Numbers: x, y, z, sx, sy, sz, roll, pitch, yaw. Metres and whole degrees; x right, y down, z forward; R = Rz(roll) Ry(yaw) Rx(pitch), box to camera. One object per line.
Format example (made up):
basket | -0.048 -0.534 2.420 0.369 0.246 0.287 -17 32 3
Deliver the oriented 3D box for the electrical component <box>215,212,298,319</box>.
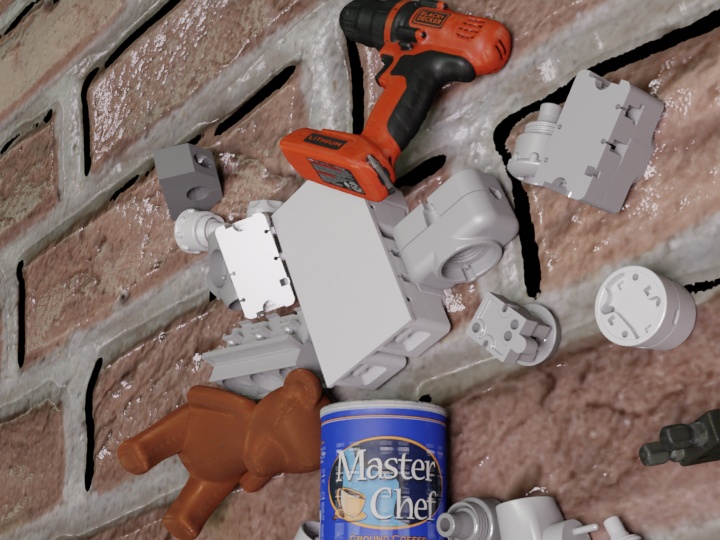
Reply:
electrical component | -0.094 -0.006 1.014 0.050 0.056 0.089 -20 92 7

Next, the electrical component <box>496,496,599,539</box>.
electrical component | 0.138 0.200 0.765 0.079 0.043 0.077 -27 61 39

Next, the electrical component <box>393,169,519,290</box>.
electrical component | 0.079 -0.029 0.878 0.095 0.054 0.059 -41 53 31

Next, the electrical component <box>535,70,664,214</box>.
electrical component | 0.179 -0.093 0.793 0.050 0.056 0.089 29 101 46

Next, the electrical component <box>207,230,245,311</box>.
electrical component | -0.131 0.005 1.089 0.079 0.044 0.077 -41 62 49

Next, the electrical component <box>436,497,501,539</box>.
electrical component | 0.084 0.192 0.809 0.043 0.062 0.043 -14 69 43

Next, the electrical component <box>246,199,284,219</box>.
electrical component | -0.092 -0.036 1.063 0.043 0.043 0.062 -6 77 45

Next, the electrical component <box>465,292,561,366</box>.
electrical component | 0.120 0.047 0.816 0.066 0.055 0.048 39 108 44

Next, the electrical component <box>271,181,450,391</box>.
electrical component | 0.000 0.000 0.947 0.105 0.060 0.186 -41 53 31

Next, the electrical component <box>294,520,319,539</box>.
electrical component | -0.048 0.265 0.938 0.043 0.043 0.081 36 105 44

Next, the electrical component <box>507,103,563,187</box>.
electrical component | 0.144 -0.099 0.840 0.048 0.048 0.062 4 76 46

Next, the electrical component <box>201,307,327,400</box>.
electrical component | -0.077 0.079 1.001 0.121 0.079 0.063 -15 47 43

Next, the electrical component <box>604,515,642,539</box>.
electrical component | 0.184 0.195 0.727 0.035 0.035 0.061 -46 48 27

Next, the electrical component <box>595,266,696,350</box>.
electrical component | 0.199 0.028 0.746 0.055 0.047 0.055 -14 70 43

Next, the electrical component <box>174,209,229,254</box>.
electrical component | -0.161 -0.041 1.135 0.062 0.048 0.048 2 81 39
